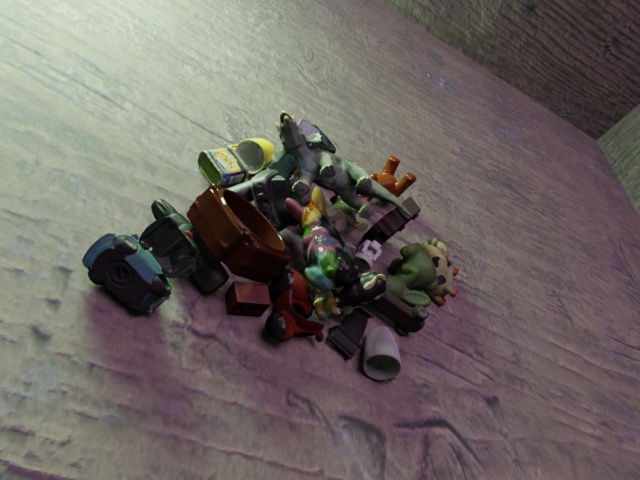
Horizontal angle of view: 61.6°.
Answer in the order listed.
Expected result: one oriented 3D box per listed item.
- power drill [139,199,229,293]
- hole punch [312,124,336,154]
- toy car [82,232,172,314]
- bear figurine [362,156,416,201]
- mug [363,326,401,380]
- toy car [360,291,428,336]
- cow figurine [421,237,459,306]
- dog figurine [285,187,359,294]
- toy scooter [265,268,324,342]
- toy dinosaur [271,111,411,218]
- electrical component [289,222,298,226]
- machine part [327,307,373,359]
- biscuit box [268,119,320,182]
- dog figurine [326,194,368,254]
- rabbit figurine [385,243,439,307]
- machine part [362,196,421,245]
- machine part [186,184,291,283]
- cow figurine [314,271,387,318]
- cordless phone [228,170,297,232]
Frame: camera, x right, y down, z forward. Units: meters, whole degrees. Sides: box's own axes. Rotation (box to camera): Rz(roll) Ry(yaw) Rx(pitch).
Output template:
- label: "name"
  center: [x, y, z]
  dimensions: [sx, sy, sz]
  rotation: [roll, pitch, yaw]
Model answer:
- label: "power drill"
  center: [-0.275, 0.006, 1.031]
  dimensions: [0.086, 0.207, 0.232]
  rotation: [-38, 89, -7]
- label: "hole punch"
  center: [-0.016, -0.259, 1.534]
  dimensions: [0.142, 0.115, 0.092]
  rotation: [51, 32, 13]
- label: "toy car"
  center: [-0.337, 0.051, 0.983]
  dimensions: [0.161, 0.109, 0.103]
  rotation: [43, 21, -10]
- label: "bear figurine"
  center: [0.169, -0.171, 1.587]
  dimensions: [0.196, 0.132, 0.120]
  rotation: [-3, 47, -48]
- label: "mug"
  center: [0.144, 0.252, 1.201]
  dimensions: [0.109, 0.081, 0.107]
  rotation: [51, 26, -28]
- label: "toy car"
  center: [0.166, 0.154, 1.300]
  dimensions: [0.202, 0.089, 0.053]
  rotation: [35, 39, -5]
- label: "cow figurine"
  center: [0.324, 0.076, 1.511]
  dimensions: [0.127, 0.085, 0.195]
  rotation: [37, 39, -14]
- label: "dog figurine"
  center: [-0.002, -0.004, 1.193]
  dimensions: [0.191, 0.108, 0.219]
  rotation: [-50, 117, -82]
- label: "toy scooter"
  center: [-0.045, 0.150, 1.144]
  dimensions: [0.135, 0.075, 0.184]
  rotation: [29, 39, -22]
- label: "toy dinosaur"
  center: [0.039, -0.166, 1.328]
  dimensions: [0.404, 0.131, 0.192]
  rotation: [25, 31, -29]
- label: "electrical component"
  center: [-0.074, -0.065, 1.367]
  dimensions: [0.094, 0.021, 0.063]
  rotation: [18, 44, -27]
- label: "machine part"
  center: [0.070, 0.203, 1.216]
  dimensions: [0.084, 0.039, 0.139]
  rotation: [38, 40, 5]
- label: "biscuit box"
  center: [-0.079, -0.215, 1.398]
  dimensions: [0.063, 0.059, 0.202]
  rotation: [34, 72, -6]
- label: "dog figurine"
  center: [0.029, -0.068, 1.410]
  dimensions: [0.172, 0.121, 0.191]
  rotation: [24, 27, -24]
- label: "rabbit figurine"
  center: [0.212, 0.115, 1.383]
  dimensions: [0.170, 0.121, 0.159]
  rotation: [-27, 78, -30]
- label: "machine part"
  center: [0.193, -0.043, 1.442]
  dimensions: [0.056, 0.179, 0.179]
  rotation: [50, 39, 7]
- label: "machine part"
  center: [-0.164, -0.014, 1.123]
  dimensions: [0.202, 0.087, 0.201]
  rotation: [53, 13, 27]
- label: "cow figurine"
  center: [0.068, 0.124, 1.192]
  dimensions: [0.167, 0.098, 0.068]
  rotation: [-25, 82, -12]
- label: "cordless phone"
  center: [-0.158, -0.073, 1.259]
  dimensions: [0.184, 0.146, 0.089]
  rotation: [-21, 23, -13]
